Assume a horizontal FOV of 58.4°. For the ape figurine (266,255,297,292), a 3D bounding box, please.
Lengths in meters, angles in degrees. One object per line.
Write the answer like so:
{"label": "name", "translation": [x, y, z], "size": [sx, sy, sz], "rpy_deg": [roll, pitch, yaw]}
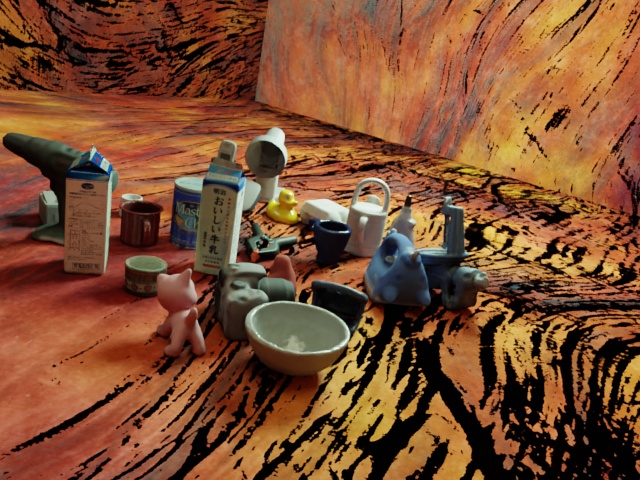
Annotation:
{"label": "ape figurine", "translation": [-0.076, 0.071, 1.122], "size": [0.078, 0.092, 0.076], "rpy_deg": [-3, 24, -34]}

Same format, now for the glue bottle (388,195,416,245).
{"label": "glue bottle", "translation": [0.206, -0.029, 1.430], "size": [0.078, 0.173, 0.037], "rpy_deg": [20, 22, 25]}

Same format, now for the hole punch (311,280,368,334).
{"label": "hole punch", "translation": [0.034, 0.110, 1.076], "size": [0.108, 0.091, 0.101], "rpy_deg": [15, 20, 11]}

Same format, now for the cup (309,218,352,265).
{"label": "cup", "translation": [0.012, 0.005, 1.350], "size": [0.117, 0.095, 0.092], "rpy_deg": [25, 24, 34]}

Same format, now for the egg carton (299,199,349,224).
{"label": "egg carton", "translation": [0.018, -0.064, 1.582], "size": [0.107, 0.069, 0.149], "rpy_deg": [-9, 28, -44]}

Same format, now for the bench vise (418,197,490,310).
{"label": "bench vise", "translation": [0.301, 0.028, 1.254], "size": [0.206, 0.220, 0.122], "rpy_deg": [26, 24, 36]}

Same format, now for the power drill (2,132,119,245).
{"label": "power drill", "translation": [-0.537, -0.101, 1.179], "size": [0.229, 0.208, 0.075], "rpy_deg": [9, 20, -4]}

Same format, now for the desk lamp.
{"label": "desk lamp", "translation": [-0.155, -0.221, 1.709], "size": [0.118, 0.213, 0.203], "rpy_deg": [11, 20, 1]}

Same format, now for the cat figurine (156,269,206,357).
{"label": "cat figurine", "translation": [-0.221, 0.106, 0.911], "size": [0.067, 0.118, 0.127], "rpy_deg": [-1, 23, -31]}

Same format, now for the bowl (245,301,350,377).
{"label": "bowl", "translation": [-0.040, 0.166, 0.907], "size": [0.167, 0.075, 0.167], "rpy_deg": [10, 20, -3]}

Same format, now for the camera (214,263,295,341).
{"label": "camera", "translation": [-0.110, 0.099, 1.014], "size": [0.137, 0.101, 0.143], "rpy_deg": [3, 21, -21]}

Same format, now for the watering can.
{"label": "watering can", "translation": [0.119, -0.066, 1.455], "size": [0.101, 0.194, 0.172], "rpy_deg": [6, 20, -12]}

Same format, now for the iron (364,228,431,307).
{"label": "iron", "translation": [0.163, 0.046, 1.247], "size": [0.119, 0.141, 0.258], "rpy_deg": [6, 20, -13]}

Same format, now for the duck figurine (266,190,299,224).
{"label": "duck figurine", "translation": [-0.100, -0.099, 1.591], "size": [0.104, 0.086, 0.078], "rpy_deg": [25, 24, 35]}

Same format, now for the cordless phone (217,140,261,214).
{"label": "cordless phone", "translation": [-0.232, -0.174, 1.578], "size": [0.147, 0.185, 0.094], "rpy_deg": [16, 20, 13]}
